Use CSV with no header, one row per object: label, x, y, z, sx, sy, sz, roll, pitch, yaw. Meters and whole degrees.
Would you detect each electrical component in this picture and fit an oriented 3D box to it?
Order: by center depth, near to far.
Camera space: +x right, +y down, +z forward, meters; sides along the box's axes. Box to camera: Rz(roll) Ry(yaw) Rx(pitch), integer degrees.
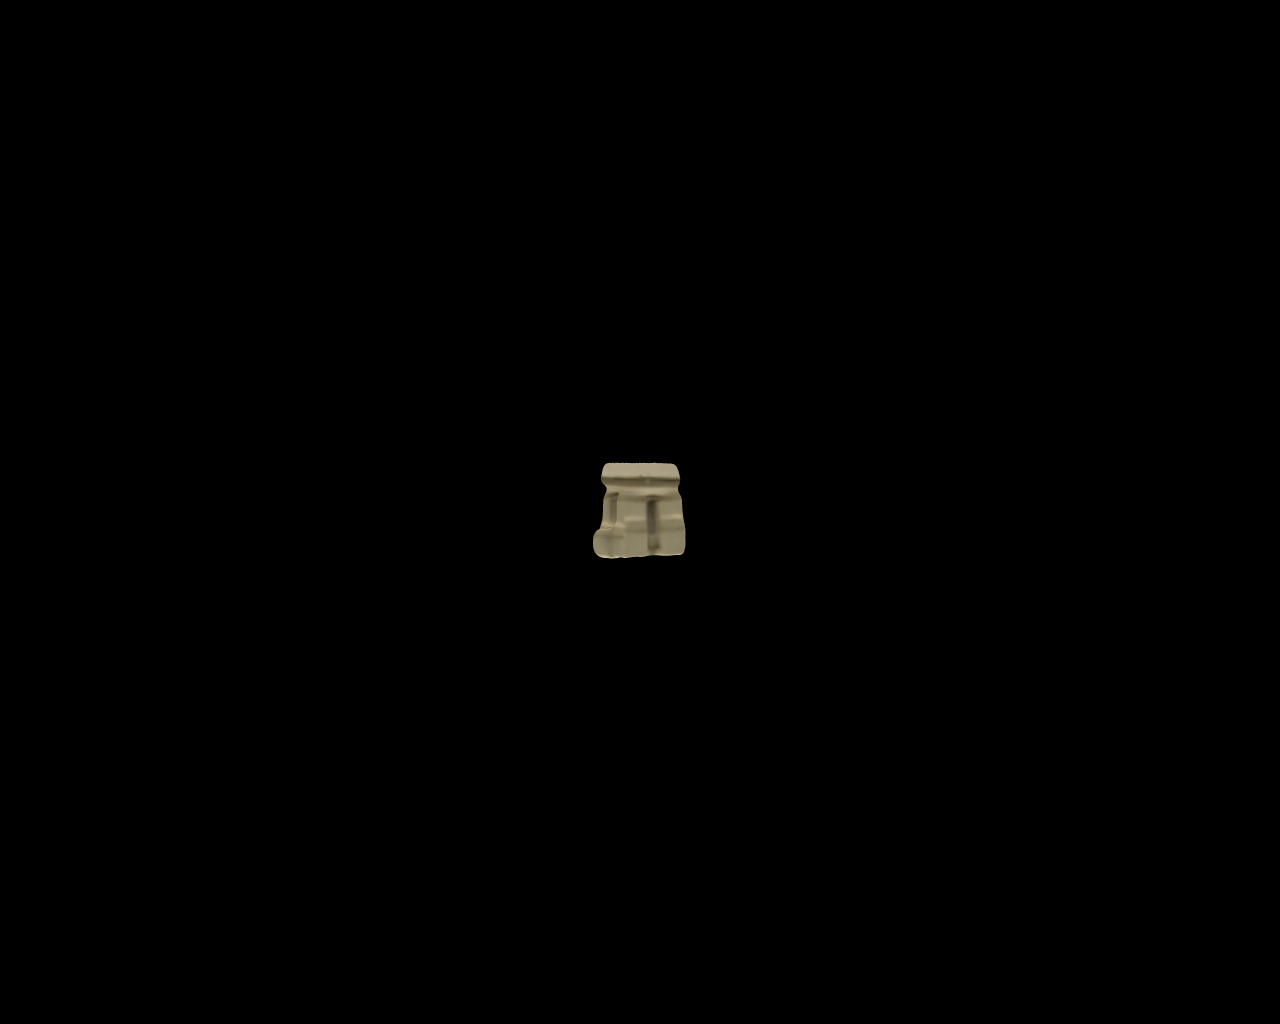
electrical component,0.001,-0.003,0.650,0.066,0.055,0.048,-2,4,-27
